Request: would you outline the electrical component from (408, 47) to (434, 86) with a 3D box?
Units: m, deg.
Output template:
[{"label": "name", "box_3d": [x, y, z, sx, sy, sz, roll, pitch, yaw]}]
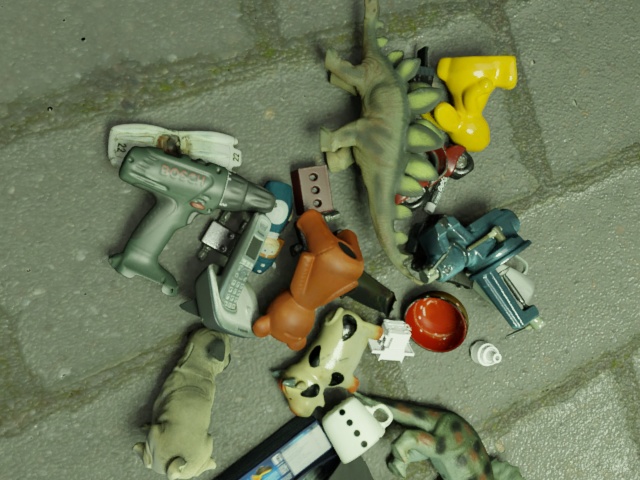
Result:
[{"label": "electrical component", "box_3d": [0.166, -0.283, 0.953, 0.048, 0.075, 0.119, 1, 94, -19]}]

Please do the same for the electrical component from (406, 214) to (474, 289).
[{"label": "electrical component", "box_3d": [0.229, 0.016, 0.983, 0.134, 0.058, 0.115, 23, 81, -17]}]

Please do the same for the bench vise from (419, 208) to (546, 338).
[{"label": "bench vise", "box_3d": [0.283, 0.056, 0.899, 0.223, 0.129, 0.240, -27, 80, -36]}]

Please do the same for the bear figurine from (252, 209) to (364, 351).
[{"label": "bear figurine", "box_3d": [-0.021, 0.071, 0.849, 0.120, 0.132, 0.196, 26, 117, -33]}]

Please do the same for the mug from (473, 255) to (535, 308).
[{"label": "mug", "box_3d": [0.340, 0.071, 1.009, 0.107, 0.081, 0.109, 31, 86, -7]}]

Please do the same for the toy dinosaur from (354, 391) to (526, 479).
[{"label": "toy dinosaur", "box_3d": [0.236, 0.390, 0.962, 0.192, 0.131, 0.404, -33, 96, -28]}]

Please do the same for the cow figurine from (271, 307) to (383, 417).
[{"label": "cow figurine", "box_3d": [0.007, 0.204, 0.898, 0.127, 0.086, 0.195, 31, 83, -22]}]

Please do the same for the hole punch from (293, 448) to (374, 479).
[{"label": "hole punch", "box_3d": [0.029, 0.422, 0.913, 0.116, 0.092, 0.142, -32, 96, -50]}]

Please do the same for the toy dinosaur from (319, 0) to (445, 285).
[{"label": "toy dinosaur", "box_3d": [0.101, -0.165, 0.871, 0.199, 0.105, 0.471, 0, 89, 14]}]

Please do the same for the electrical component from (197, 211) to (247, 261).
[{"label": "electrical component", "box_3d": [-0.158, 0.000, 0.874, 0.063, 0.021, 0.094, 33, 81, -16]}]

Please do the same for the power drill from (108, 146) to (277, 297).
[{"label": "power drill", "box_3d": [-0.203, -0.023, 0.802, 0.232, 0.086, 0.207, 26, 103, -22]}]

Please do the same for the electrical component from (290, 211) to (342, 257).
[{"label": "electrical component", "box_3d": [-0.003, -0.003, 0.913, 0.102, 0.045, 0.078, -12, 96, -18]}]

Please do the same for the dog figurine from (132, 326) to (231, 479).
[{"label": "dog figurine", "box_3d": [-0.187, 0.230, 0.793, 0.121, 0.172, 0.190, 20, 91, -28]}]

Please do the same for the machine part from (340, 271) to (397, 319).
[{"label": "machine part", "box_3d": [0.076, 0.082, 0.944, 0.139, 0.039, 0.084, 36, 75, -14]}]

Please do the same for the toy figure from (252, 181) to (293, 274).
[{"label": "toy figure", "box_3d": [-0.085, -0.019, 0.882, 0.064, 0.058, 0.154, 12, 88, 7]}]

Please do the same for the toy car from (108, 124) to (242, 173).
[{"label": "toy car", "box_3d": [-0.222, -0.136, 0.835, 0.202, 0.056, 0.073, 3, 89, -18]}]

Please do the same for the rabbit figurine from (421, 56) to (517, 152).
[{"label": "rabbit figurine", "box_3d": [0.268, -0.242, 0.970, 0.162, 0.122, 0.173, -11, 112, -15]}]

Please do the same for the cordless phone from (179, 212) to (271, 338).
[{"label": "cordless phone", "box_3d": [-0.116, 0.053, 0.827, 0.089, 0.146, 0.184, 24, 82, 26]}]

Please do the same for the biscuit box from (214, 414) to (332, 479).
[{"label": "biscuit box", "box_3d": [-0.081, 0.369, 0.880, 0.203, 0.063, 0.059, -33, 101, -15]}]

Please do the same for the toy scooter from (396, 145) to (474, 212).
[{"label": "toy scooter", "box_3d": [0.174, -0.137, 0.956, 0.184, 0.075, 0.135, -35, 92, -12]}]
